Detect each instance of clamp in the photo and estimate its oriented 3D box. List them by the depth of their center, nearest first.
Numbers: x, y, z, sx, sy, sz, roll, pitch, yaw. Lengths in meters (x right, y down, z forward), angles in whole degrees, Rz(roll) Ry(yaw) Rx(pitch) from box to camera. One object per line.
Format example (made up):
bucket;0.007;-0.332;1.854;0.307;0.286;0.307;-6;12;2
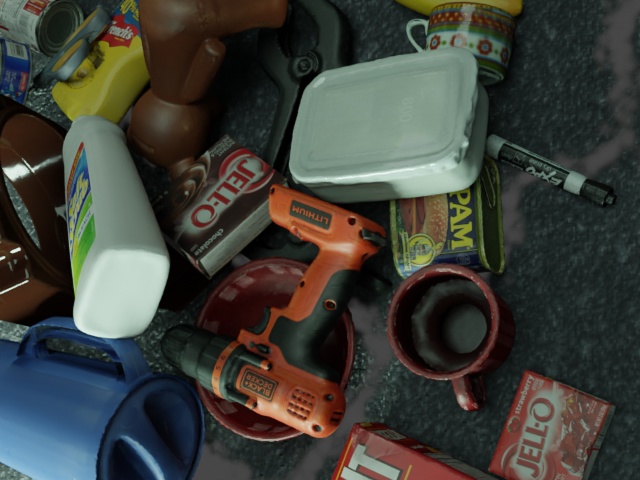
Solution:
clamp;-0.006;0.001;0.970;0.172;0.039;0.120;-15;71;29
clamp;-0.015;-0.151;1.006;0.165;0.036;0.210;-28;73;17

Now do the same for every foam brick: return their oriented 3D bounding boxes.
foam brick;-0.134;0.023;1.018;0.078;0.051;0.053;-44;64;11

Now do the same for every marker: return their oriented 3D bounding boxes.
marker;0.194;-0.058;0.900;0.121;0.020;0.020;28;92;27

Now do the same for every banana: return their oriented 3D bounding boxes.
banana;0.094;-0.244;0.975;0.198;0.037;0.070;44;100;26

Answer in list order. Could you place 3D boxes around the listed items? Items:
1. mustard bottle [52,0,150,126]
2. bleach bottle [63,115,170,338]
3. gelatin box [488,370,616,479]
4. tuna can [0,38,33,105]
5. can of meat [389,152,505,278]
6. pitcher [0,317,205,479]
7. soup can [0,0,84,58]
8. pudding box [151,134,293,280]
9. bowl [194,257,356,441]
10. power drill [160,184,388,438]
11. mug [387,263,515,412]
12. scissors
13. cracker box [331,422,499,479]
mustard bottle;-0.189;-0.199;1.083;0.192;0.058;0.096;-50;43;7
bleach bottle;-0.196;-0.030;0.961;0.103;0.068;0.251;-65;32;28
gelatin box;0.185;0.159;0.853;0.073;0.030;0.089;21;88;27
tuna can;-0.330;-0.166;1.112;0.086;0.033;0.086;-20;66;53
can of meat;0.108;-0.018;0.912;0.084;0.057;0.102;-8;76;26
pitcher;-0.236;0.155;0.982;0.243;0.144;0.149;10;70;35
soup can;-0.312;-0.243;1.145;0.102;0.068;0.068;27;91;26
pudding box;-0.091;-0.031;0.964;0.113;0.039;0.090;-45;54;-11
bowl;-0.033;0.098;0.953;0.162;0.055;0.162;-5;77;24
power drill;-0.036;0.052;0.902;0.185;0.057;0.187;21;91;28
mug;0.115;0.082;0.873;0.093;0.081;0.117;-20;72;20
scissors;-0.284;-0.161;1.099;0.202;0.016;0.096;-41;27;24
cracker box;0.097;0.262;0.850;0.214;0.072;0.164;21;89;28
